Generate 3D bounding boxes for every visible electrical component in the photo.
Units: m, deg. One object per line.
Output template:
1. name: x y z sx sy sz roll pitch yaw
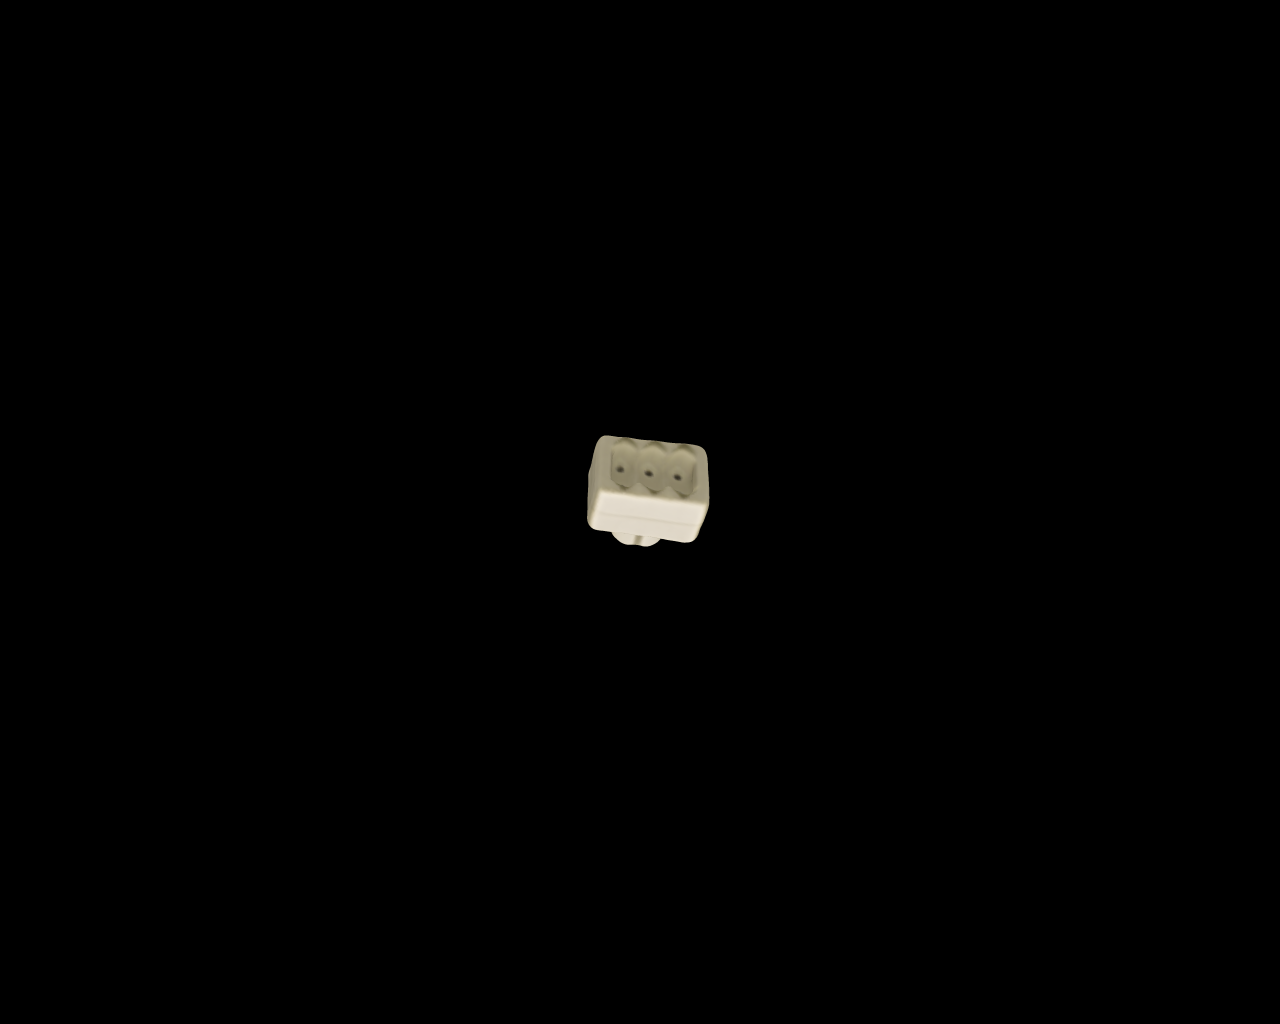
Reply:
1. electrical component: 0.001 -0.003 0.650 0.066 0.047 0.076 7 -39 -9
